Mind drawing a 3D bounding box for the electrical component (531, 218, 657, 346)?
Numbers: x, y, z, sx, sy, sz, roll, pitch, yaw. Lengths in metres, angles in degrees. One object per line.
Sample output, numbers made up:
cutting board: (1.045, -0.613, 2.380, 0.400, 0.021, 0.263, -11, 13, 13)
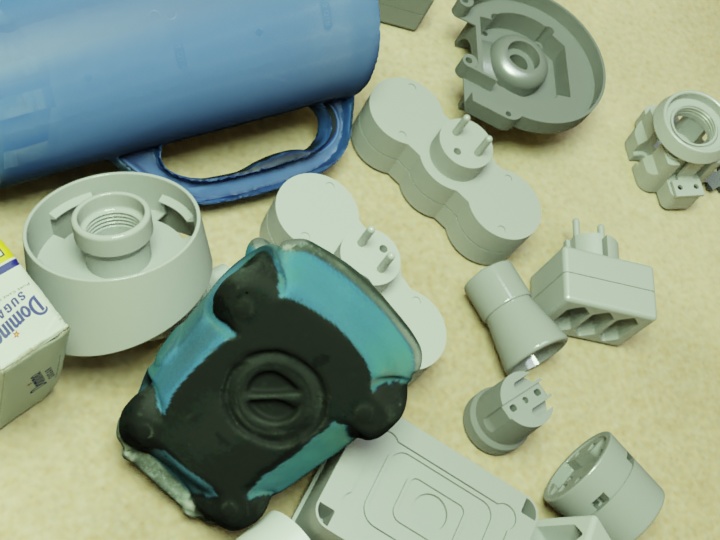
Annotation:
electrical component: (0.151, 0.001, 0.702, 0.066, 0.047, 0.076, 12, 60, -15)

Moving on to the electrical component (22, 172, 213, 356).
electrical component: (-0.128, -0.005, 0.565, 0.099, 0.064, 0.099, 0, 41, 0)

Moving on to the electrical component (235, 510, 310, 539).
electrical component: (-0.062, 0.162, 0.537, 0.081, 0.043, 0.043, -35, 80, -32)

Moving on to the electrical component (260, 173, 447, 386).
electrical component: (0.000, 0.000, 0.627, 0.052, 0.073, 0.138, -31, 78, -31)

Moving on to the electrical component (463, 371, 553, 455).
electrical component: (0.088, 0.084, 0.635, 0.040, 0.046, 0.040, 9, 61, -17)

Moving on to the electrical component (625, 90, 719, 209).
electrical component: (0.230, -0.091, 0.771, 0.058, 0.057, 0.078, -4, 66, -14)

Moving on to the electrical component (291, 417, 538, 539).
electrical component: (0.027, 0.136, 0.577, 0.113, 0.057, 0.078, 32, 57, -3)

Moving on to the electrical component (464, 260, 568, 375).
electrical component: (0.094, 0.027, 0.671, 0.044, 0.044, 0.065, -18, 67, -28)

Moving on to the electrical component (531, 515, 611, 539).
electrical component: (0.117, 0.186, 0.591, 0.076, 0.047, 0.065, 57, 41, -22)

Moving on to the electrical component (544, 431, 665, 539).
electrical component: (0.144, 0.130, 0.629, 0.047, 0.055, 0.055, 44, 57, 0)

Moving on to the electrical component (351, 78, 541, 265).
electrical component: (0.061, -0.072, 0.689, 0.138, 0.073, 0.052, 44, 57, 4)

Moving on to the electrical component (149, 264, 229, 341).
electrical component: (-0.099, 0.014, 0.604, 0.061, 0.035, 0.035, -28, 77, -33)

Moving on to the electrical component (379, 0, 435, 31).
electrical component: (0.032, -0.228, 0.757, 0.047, 0.075, 0.083, 11, 61, -16)
